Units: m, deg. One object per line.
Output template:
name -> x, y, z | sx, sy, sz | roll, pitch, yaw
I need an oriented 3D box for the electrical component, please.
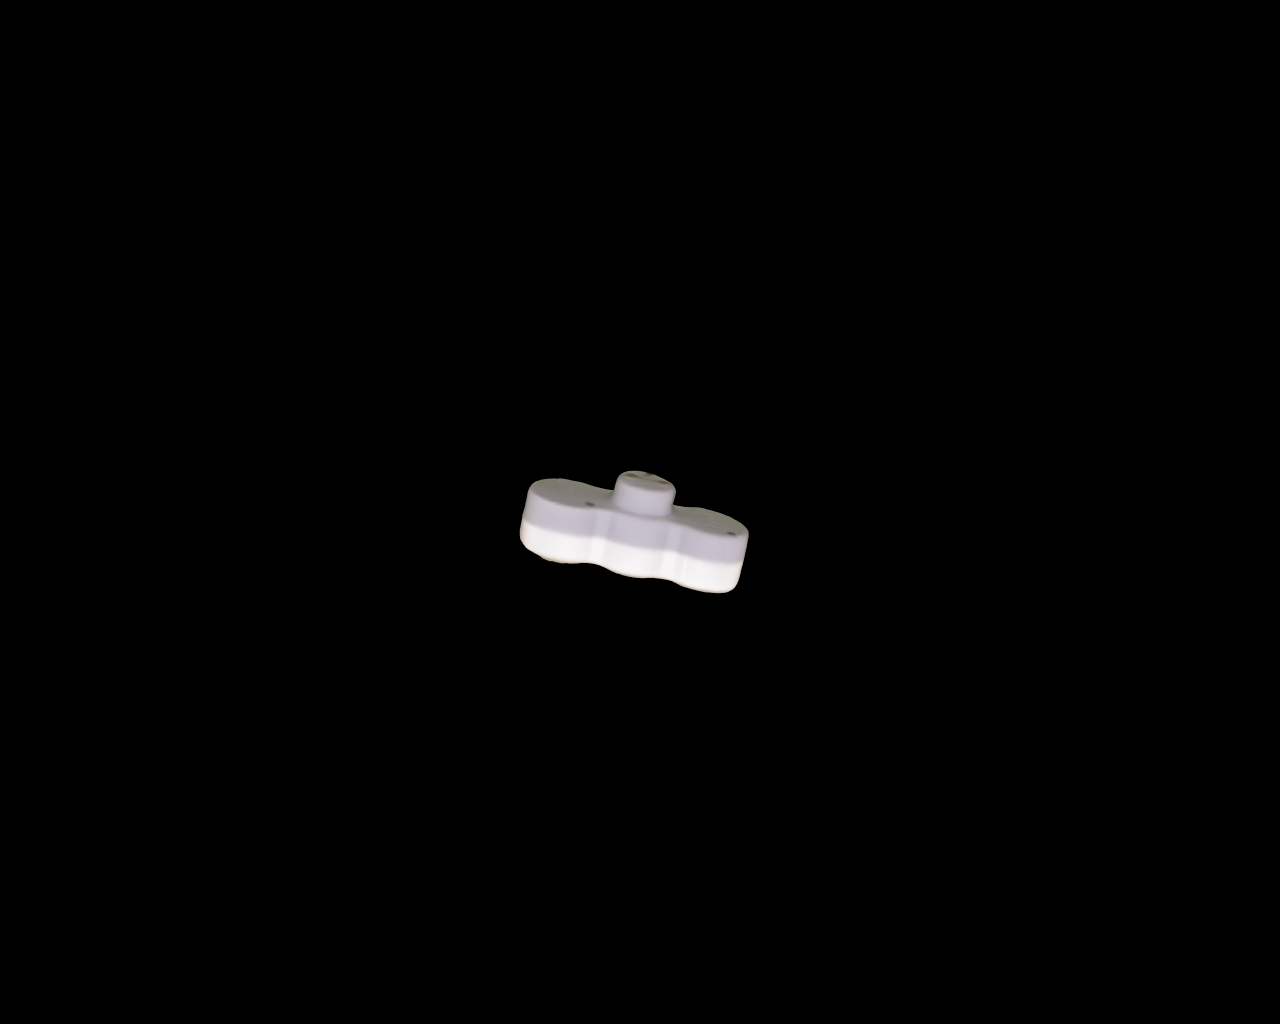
electrical component -> 0.001, -0.003, 0.650 | 0.138, 0.073, 0.052 | 13, 16, -4
